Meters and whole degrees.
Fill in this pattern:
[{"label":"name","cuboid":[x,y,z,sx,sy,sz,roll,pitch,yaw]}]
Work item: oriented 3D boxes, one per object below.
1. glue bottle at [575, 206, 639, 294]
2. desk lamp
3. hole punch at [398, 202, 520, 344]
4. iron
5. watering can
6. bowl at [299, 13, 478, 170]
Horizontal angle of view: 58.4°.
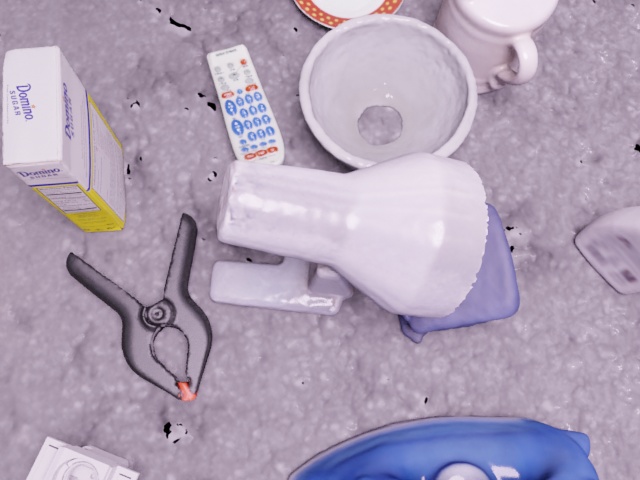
[{"label":"glue bottle","cuboid":[0.287,-0.003,0.487,0.037,0.173,0.078,-36,79,-10]},{"label":"desk lamp","cuboid":[0.004,0.002,0.453,0.203,0.213,0.118,5,75,-1]},{"label":"hole punch","cuboid":[0.114,0.031,0.513,0.101,0.091,0.108,-9,76,-4]},{"label":"iron","cuboid":[0.103,0.200,0.442,0.258,0.141,0.118,1,75,-2]},{"label":"watering can","cuboid":[0.163,-0.234,0.532,0.101,0.194,0.173,-36,79,-11]},{"label":"bowl","cuboid":[0.062,-0.130,0.562,0.167,0.075,0.167,1,75,-2]}]
